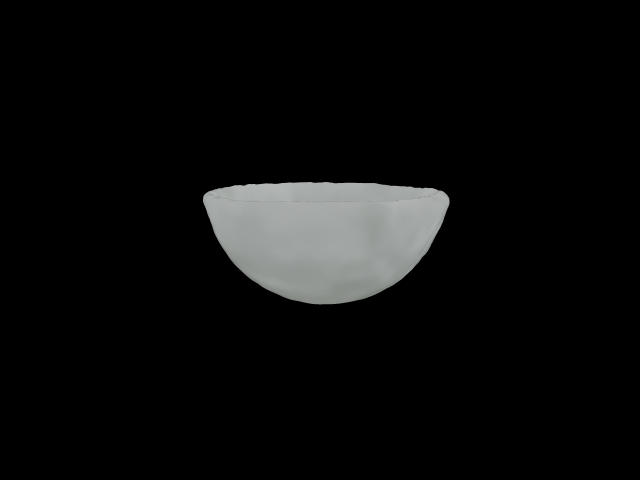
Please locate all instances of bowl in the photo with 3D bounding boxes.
[{"bbox_3d":[0.004,0.001,0.400,0.167,0.075,0.167,0,10,0],"label":"bowl"}]
